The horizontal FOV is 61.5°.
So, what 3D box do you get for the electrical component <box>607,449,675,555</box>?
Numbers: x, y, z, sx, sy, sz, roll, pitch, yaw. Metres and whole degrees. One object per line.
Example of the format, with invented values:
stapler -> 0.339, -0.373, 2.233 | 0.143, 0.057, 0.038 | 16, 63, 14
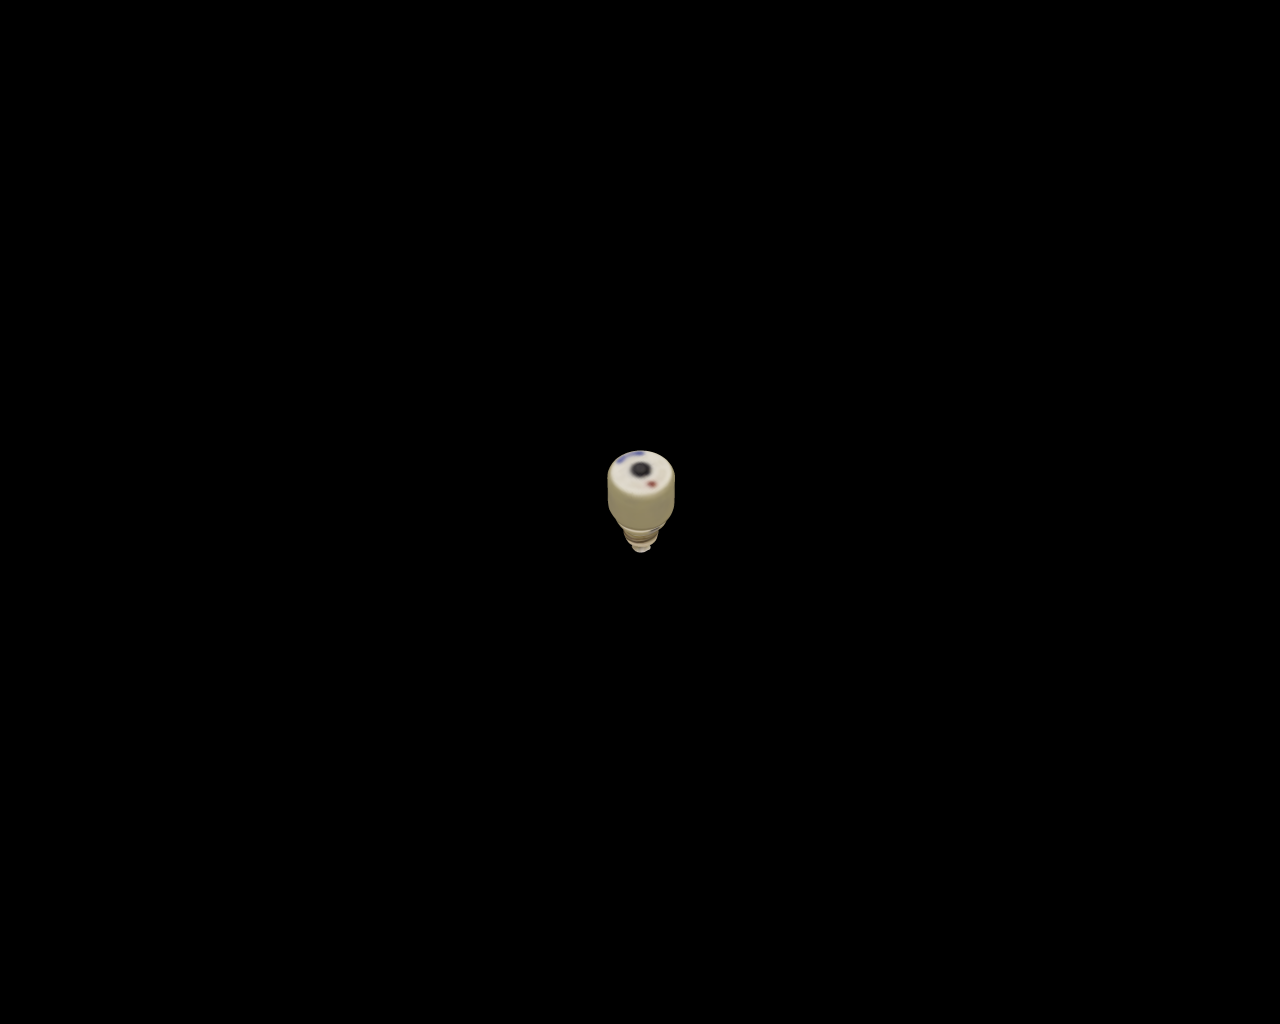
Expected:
electrical component -> 0.001, -0.003, 0.650 | 0.040, 0.040, 0.078 | 0, -40, 0
